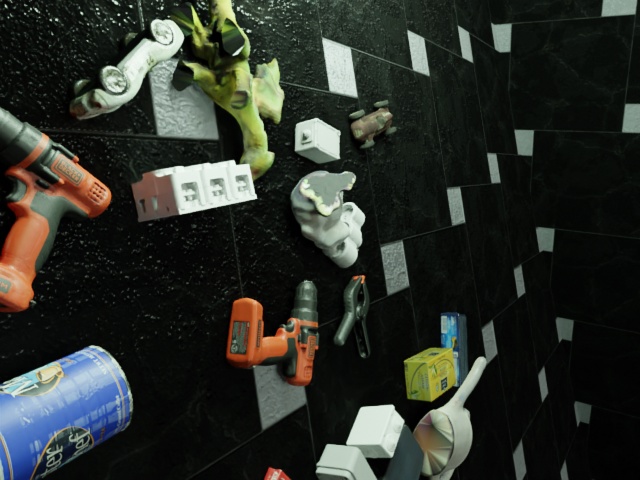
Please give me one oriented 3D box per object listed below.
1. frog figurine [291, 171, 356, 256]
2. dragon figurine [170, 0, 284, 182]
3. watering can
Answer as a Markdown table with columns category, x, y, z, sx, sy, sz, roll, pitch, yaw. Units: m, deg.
| category | x | y | z | sx | sy | sz | roll | pitch | yaw |
| --- | --- | --- | --- | --- | --- | --- | --- | --- | --- |
| frog figurine | 0.003 | -0.050 | 1.000 | 0.155 | 0.123 | 0.141 | 97 | 4 | -51 |
| dragon figurine | -0.132 | -0.298 | 0.871 | 0.242 | 0.122 | 0.412 | 14 | 72 | -71 |
| watering can | 0.324 | 0.455 | 1.282 | 0.222 | 0.104 | 0.349 | 24 | 82 | -53 |
